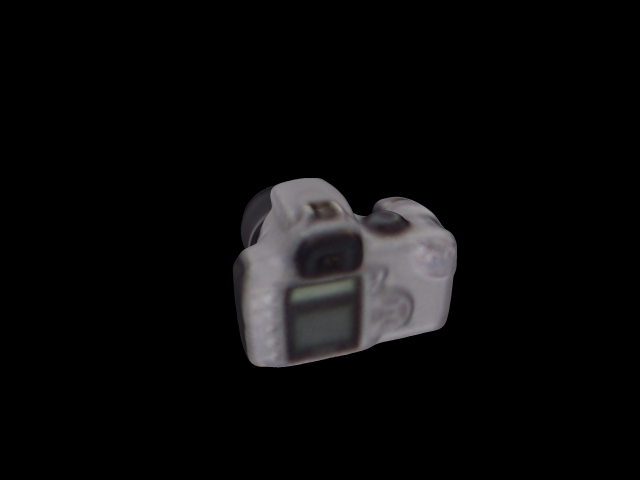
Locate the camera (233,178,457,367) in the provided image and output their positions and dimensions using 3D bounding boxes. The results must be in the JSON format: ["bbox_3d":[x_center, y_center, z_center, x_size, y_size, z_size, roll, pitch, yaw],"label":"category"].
[{"bbox_3d":[0.004,0.001,0.400,0.143,0.101,0.136,-9,30,-16],"label":"camera"}]
